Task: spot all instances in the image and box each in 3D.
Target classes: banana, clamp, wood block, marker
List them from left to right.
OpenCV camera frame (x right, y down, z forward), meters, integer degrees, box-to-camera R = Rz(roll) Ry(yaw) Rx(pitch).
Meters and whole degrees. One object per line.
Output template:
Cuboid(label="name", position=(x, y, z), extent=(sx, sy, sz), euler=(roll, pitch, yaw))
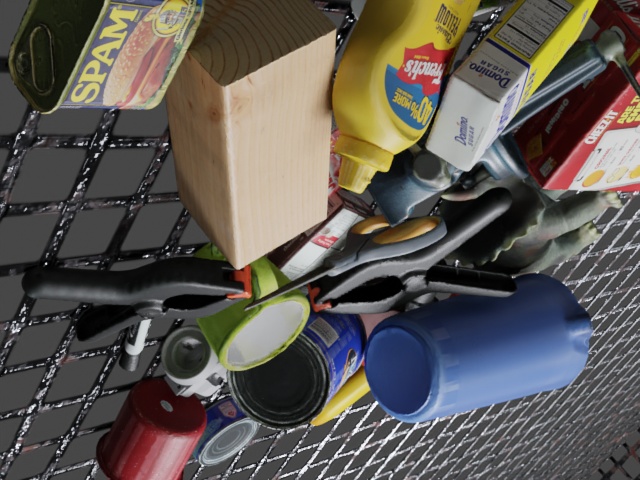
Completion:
Cuboid(label="clamp", position=(-0.142, 0.039, 0.834), extent=(0.172, 0.039, 0.120), euler=(-15, 158, 15))
Cuboid(label="marker", position=(-0.161, 0.077, 0.951), extent=(0.020, 0.020, 0.121), euler=(-18, 146, -37))
Cuboid(label="wood block", position=(-0.052, -0.084, 0.769), extent=(0.090, 0.090, 0.206), euler=(-30, 151, -20))
Cuboid(label="banana", position=(0.068, 0.172, 1.368), extent=(0.197, 0.037, 0.069), euler=(-33, 151, -14))
Cuboid(label="clamp", position=(0.091, 0.021, 1.012), extent=(0.210, 0.036, 0.164), euler=(-11, 143, -4))

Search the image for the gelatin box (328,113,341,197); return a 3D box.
Cuboid(label="gelatin box", position=(0.000, -0.069, 0.923), extent=(0.073, 0.030, 0.089), euler=(-35, 152, -12))

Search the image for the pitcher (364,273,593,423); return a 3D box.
Cuboid(label="pitcher", position=(0.157, 0.118, 1.130), extent=(0.242, 0.145, 0.149), euler=(-8, 129, -42))

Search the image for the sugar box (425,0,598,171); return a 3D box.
Cuboid(label="sugar box", position=(0.150, -0.138, 0.795), extent=(0.176, 0.048, 0.093), euler=(-52, 168, -27))

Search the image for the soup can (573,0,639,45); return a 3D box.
Cuboid(label="soup can", position=(0.258, -0.199, 1.016), extent=(0.102, 0.068, 0.068), euler=(-41, 153, 3))

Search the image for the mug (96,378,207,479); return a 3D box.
Cuboid(label="mug", position=(-0.159, 0.186, 1.057), extent=(0.082, 0.093, 0.117), euler=(-61, 178, 26))

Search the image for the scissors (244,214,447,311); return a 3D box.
Cuboid(label="scissors", position=(0.012, 0.014, 0.911), extent=(0.201, 0.096, 0.016), euler=(-19, 109, -19))

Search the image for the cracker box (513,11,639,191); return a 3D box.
Cuboid(label="cracker box", position=(0.308, -0.127, 1.020), extent=(0.213, 0.072, 0.164), euler=(-1, 138, -41))

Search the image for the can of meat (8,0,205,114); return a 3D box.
Cuboid(label="can of meat", position=(-0.127, -0.126, 0.647), extent=(0.083, 0.057, 0.102), euler=(-8, 139, -51))

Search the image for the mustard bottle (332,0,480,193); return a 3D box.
Cuboid(label="mustard bottle", position=(0.055, -0.124, 0.733), extent=(0.096, 0.058, 0.191), euler=(19, 93, -58))

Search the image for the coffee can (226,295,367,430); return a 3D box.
Cuboid(label="coffee can", position=(-0.020, 0.114, 1.045), extent=(0.103, 0.103, 0.140), euler=(-50, 174, 19))

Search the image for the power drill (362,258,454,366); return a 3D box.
Cuboid(label="power drill", position=(0.144, 0.074, 1.298), extent=(0.187, 0.057, 0.185), euler=(-9, 144, -41))

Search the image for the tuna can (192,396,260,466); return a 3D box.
Cuboid(label="tuna can", position=(-0.111, 0.217, 1.211), extent=(0.086, 0.034, 0.086), euler=(-31, 152, -19))

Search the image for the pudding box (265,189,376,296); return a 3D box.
Cuboid(label="pudding box", position=(-0.007, 0.001, 1.013), extent=(0.113, 0.039, 0.090), euler=(-43, 156, 13))

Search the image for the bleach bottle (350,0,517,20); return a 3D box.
Cuboid(label="bleach bottle", position=(0.135, -0.227, 0.826), extent=(0.250, 0.068, 0.103), euler=(-25, 146, -22))

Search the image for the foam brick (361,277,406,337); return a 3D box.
Cuboid(label="foam brick", position=(0.069, 0.086, 1.187), extent=(0.053, 0.051, 0.078), euler=(-77, 171, -51))
